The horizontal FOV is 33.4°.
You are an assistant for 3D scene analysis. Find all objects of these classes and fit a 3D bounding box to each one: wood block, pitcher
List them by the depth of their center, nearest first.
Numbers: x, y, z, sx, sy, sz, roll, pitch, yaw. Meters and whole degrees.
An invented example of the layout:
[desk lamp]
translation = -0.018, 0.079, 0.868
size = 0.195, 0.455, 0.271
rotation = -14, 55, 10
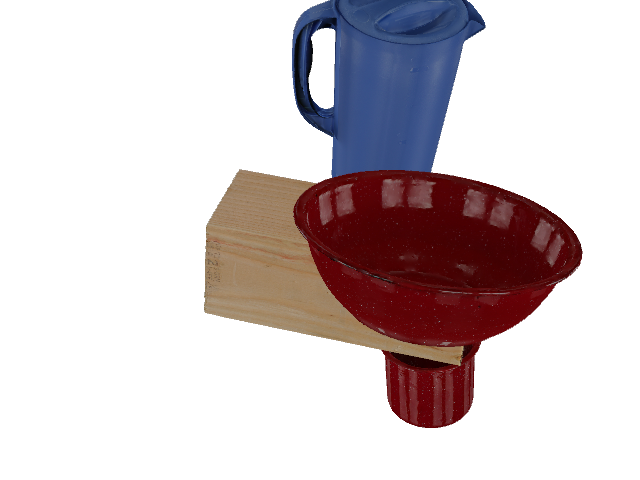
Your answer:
[wood block]
translation = 0.020, 0.020, 0.845
size = 0.206, 0.090, 0.090
rotation = 11, 35, 8
[pitcher]
translation = 0.062, -0.148, 1.111
size = 0.149, 0.243, 0.144
rotation = 33, 51, 25

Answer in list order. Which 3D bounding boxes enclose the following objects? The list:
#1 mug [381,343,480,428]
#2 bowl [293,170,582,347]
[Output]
[mug]
translation = 0.104, 0.112, 1.000
size = 0.093, 0.081, 0.117
rotation = 3, 37, 11
[bowl]
translation = 0.062, 0.014, 0.606
size = 0.162, 0.055, 0.162
rotation = 6, 24, -3
